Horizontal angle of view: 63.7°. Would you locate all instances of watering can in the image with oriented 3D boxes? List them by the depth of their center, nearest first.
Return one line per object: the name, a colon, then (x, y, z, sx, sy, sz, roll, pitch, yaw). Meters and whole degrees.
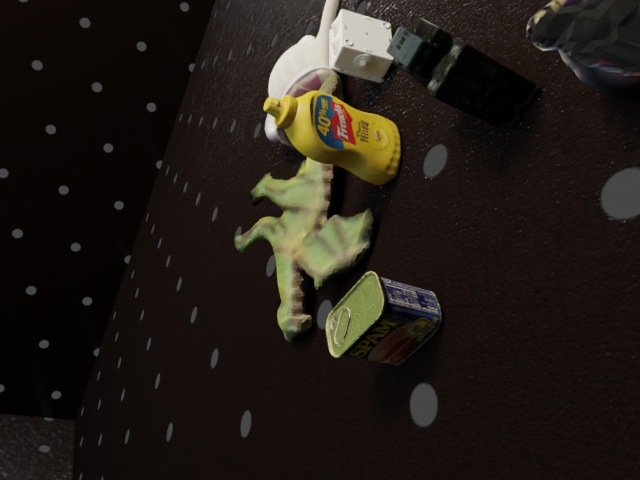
watering can: (-0.015, -0.311, 0.928, 0.341, 0.103, 0.229, -57, 31, 29)

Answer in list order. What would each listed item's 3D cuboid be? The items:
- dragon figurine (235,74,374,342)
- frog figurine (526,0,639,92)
dragon figurine: (0.002, -0.039, 0.777, 0.246, 0.122, 0.407, 33, 106, 45)
frog figurine: (0.253, -0.190, 0.386, 0.162, 0.123, 0.135, -43, -8, -29)
